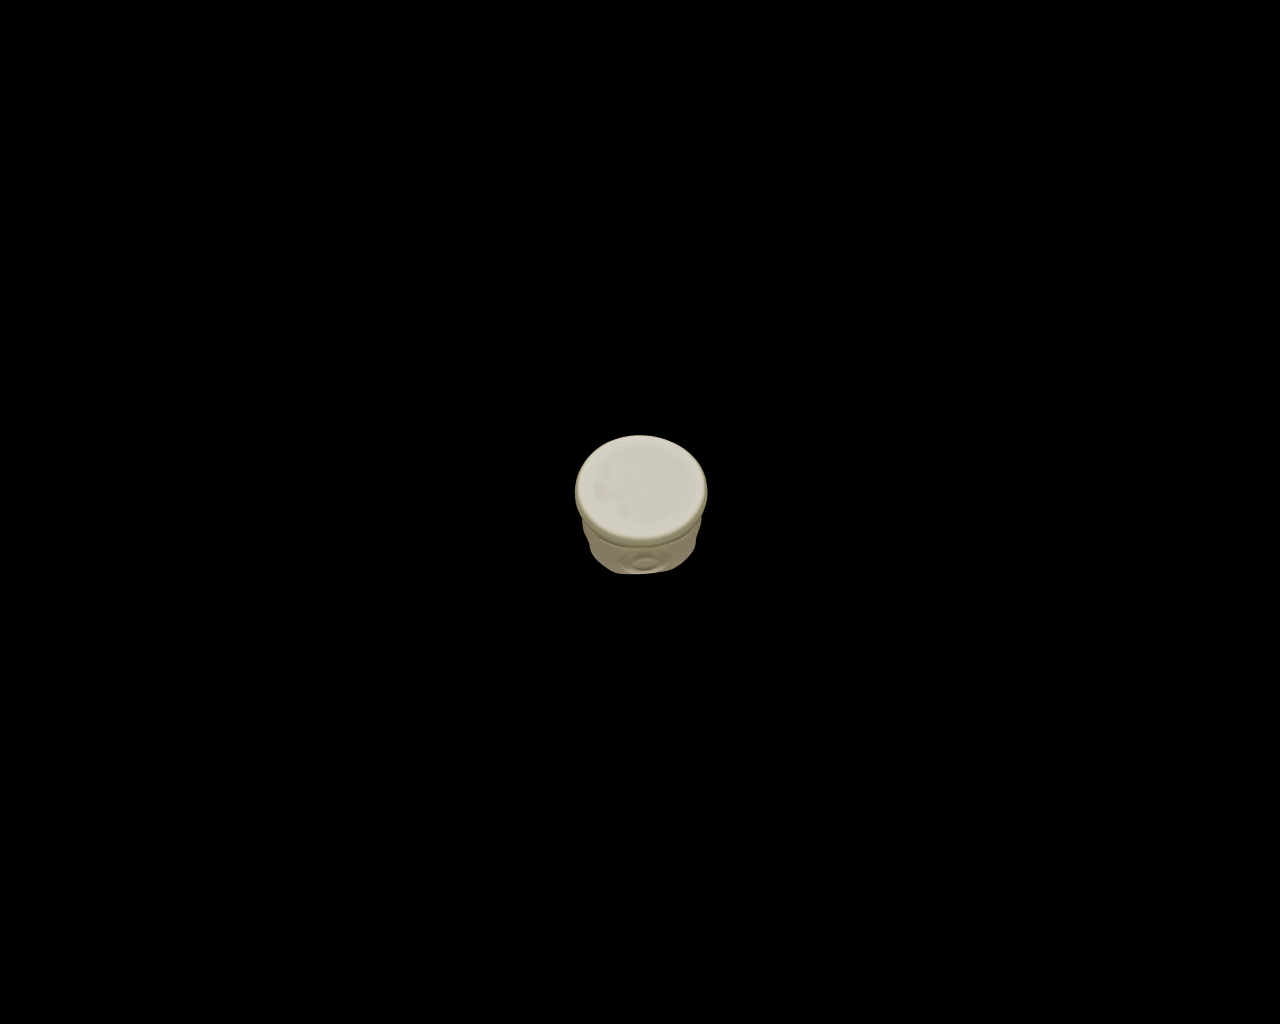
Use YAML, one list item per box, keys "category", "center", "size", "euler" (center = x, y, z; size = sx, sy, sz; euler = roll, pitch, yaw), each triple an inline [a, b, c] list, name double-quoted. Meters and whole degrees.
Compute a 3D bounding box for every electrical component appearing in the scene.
- category: "electrical component"
  center: [0.001, -0.003, 0.650]
  size: [0.080, 0.080, 0.050]
  euler: [0, -34, 0]
